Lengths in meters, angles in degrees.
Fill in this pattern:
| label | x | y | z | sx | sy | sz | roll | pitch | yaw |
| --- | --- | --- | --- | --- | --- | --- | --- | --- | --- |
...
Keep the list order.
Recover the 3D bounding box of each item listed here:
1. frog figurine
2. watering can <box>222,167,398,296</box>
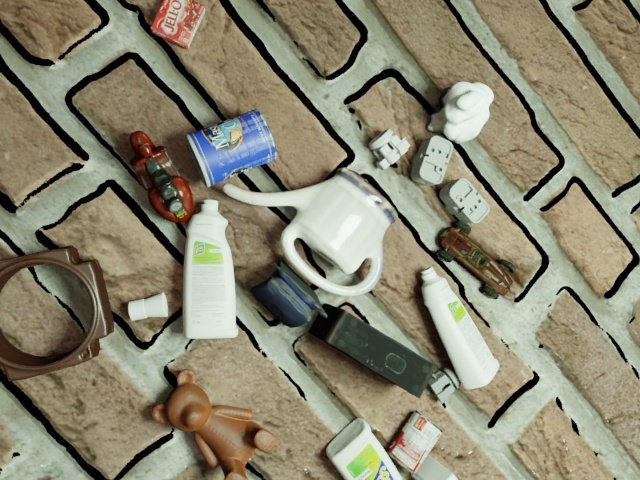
| label | x | y | z | sx | sy | sz | roll | pitch | yaw |
| --- | --- | --- | --- | --- | --- | --- | --- | --- | --- |
| frog figurine | 0.302 | -0.266 | 1.048 | 0.138 | 0.159 | 0.122 | -42 | 100 | -11 |
| watering can | 0.003 | -0.050 | 0.990 | 0.346 | 0.104 | 0.226 | 42 | 78 | -9 |
